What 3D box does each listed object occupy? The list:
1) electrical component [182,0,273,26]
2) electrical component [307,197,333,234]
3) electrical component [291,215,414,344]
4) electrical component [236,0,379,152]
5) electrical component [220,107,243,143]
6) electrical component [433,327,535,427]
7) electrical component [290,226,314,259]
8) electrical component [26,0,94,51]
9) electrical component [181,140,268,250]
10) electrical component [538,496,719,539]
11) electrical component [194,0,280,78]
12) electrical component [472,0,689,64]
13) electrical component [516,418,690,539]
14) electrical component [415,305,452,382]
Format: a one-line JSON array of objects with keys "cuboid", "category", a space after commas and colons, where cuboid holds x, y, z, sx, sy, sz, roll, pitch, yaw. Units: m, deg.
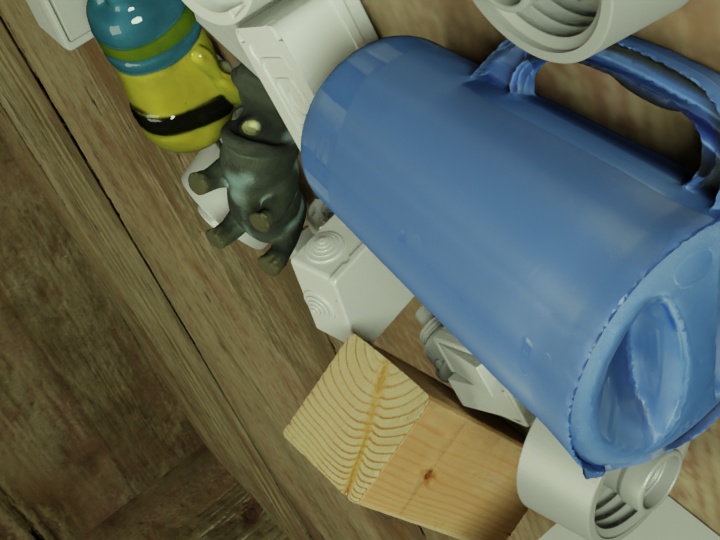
[{"cuboid": [-0.076, -0.209, 0.647, 0.108, 0.060, 0.108, 35, 143, 32], "category": "electrical component"}, {"cuboid": [-0.028, -0.043, 0.910, 0.035, 0.035, 0.061, 52, 166, 6], "category": "electrical component"}, {"cuboid": [0.000, 0.000, 0.812, 0.048, 0.099, 0.099, 25, 150, 33], "category": "electrical component"}, {"cuboid": [-0.019, -0.121, 0.689, 0.113, 0.057, 0.078, 61, 162, -23], "category": "electrical component"}, {"cuboid": [-0.089, -0.121, 0.898, 0.077, 0.044, 0.079, 54, 163, -2], "category": "electrical component"}, {"cuboid": [0.100, 0.063, 0.730, 0.061, 0.061, 0.096, 60, 163, -19], "category": "electrical component"}, {"cuboid": [-0.041, -0.015, 0.977, 0.077, 0.047, 0.065, 39, 158, 40], "category": "electrical component"}, {"cuboid": [-0.223, -0.218, 0.832, 0.061, 0.062, 0.096, 40, 159, 36], "category": "electrical component"}, {"cuboid": [-0.113, -0.065, 0.973, 0.108, 0.060, 0.108, 42, -171, -8], "category": "electrical component"}, {"cuboid": [0.160, 0.217, 0.719, 0.089, 0.150, 0.061, 39, 157, 40], "category": "electrical component"}, {"cuboid": [-0.078, -0.187, 0.732, 0.083, 0.047, 0.075, 45, 161, 27], "category": "electrical component"}, {"cuboid": [0.073, -0.131, 0.414, 0.108, 0.060, 0.108, 47, 162, 21], "category": "electrical component"}, {"cuboid": [0.148, 0.106, 0.616, 0.060, 0.108, 0.108, 31, 153, 39], "category": "electrical component"}, {"cuboid": [0.067, 0.052, 0.830, 0.062, 0.048, 0.048, 52, 165, 30], "category": "electrical component"}]
